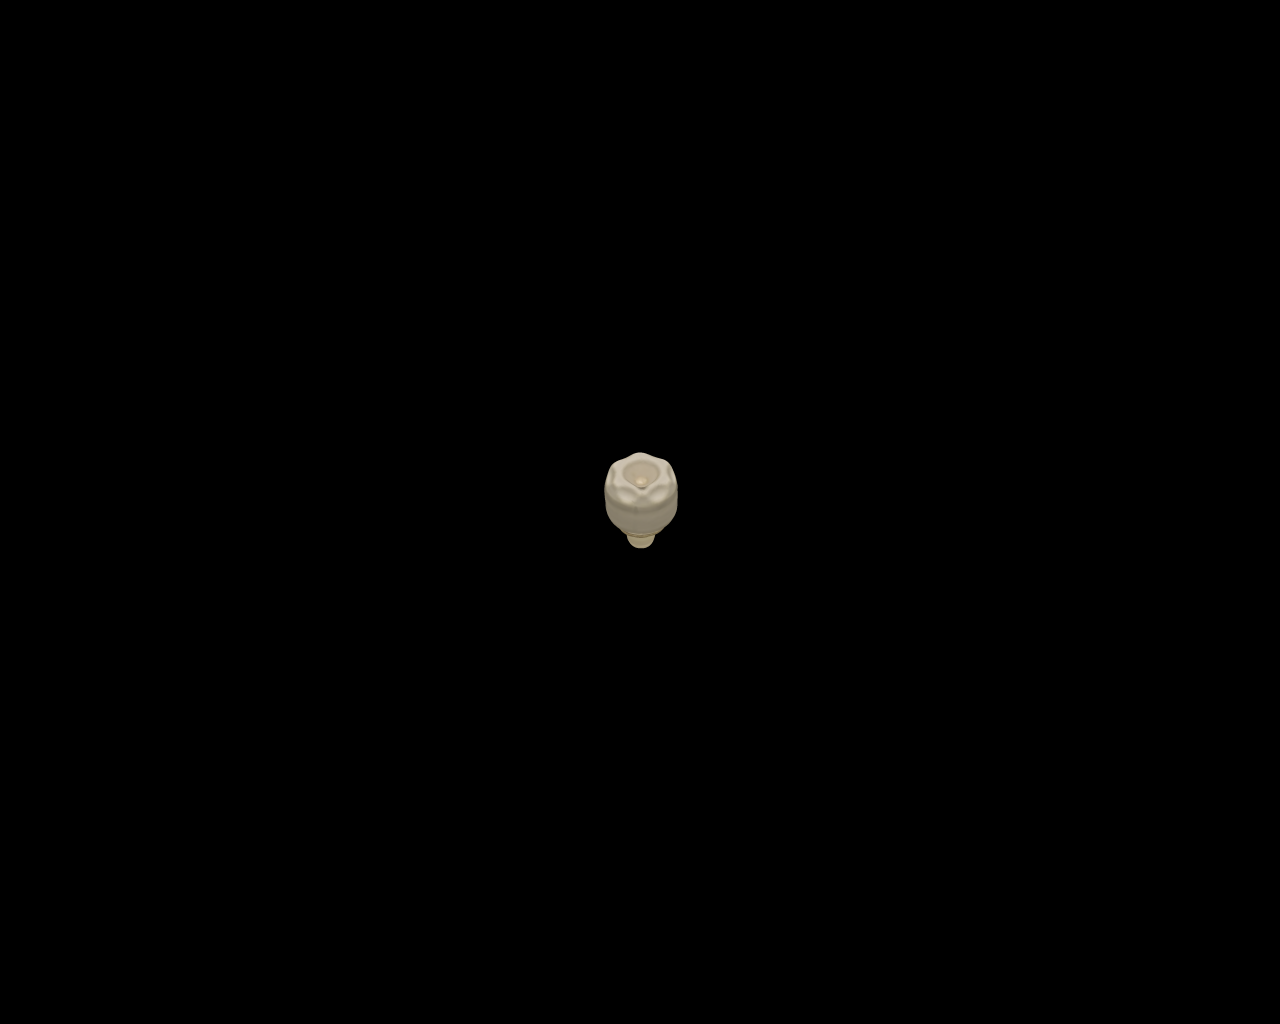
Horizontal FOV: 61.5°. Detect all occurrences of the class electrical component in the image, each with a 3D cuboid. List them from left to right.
[{"bbox_3d":[0.001,-0.003,0.650,0.043,0.043,0.062,0,-45,0],"label":"electrical component"}]
